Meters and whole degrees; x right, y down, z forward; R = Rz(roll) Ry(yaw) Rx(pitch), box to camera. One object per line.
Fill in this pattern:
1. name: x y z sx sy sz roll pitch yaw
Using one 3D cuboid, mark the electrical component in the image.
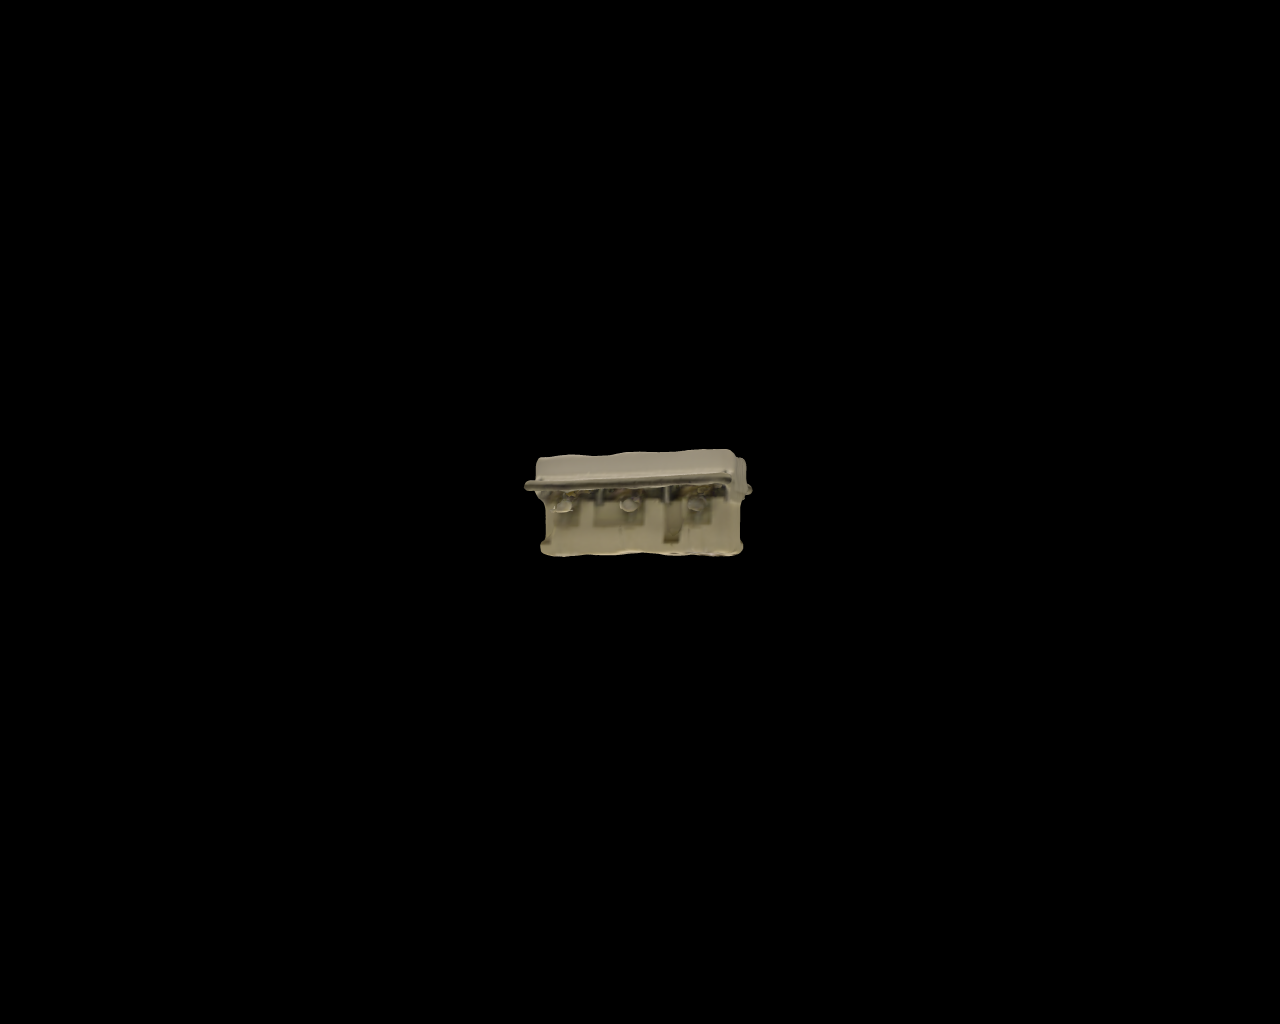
1. electrical component: 0.001 -0.003 0.650 0.121 0.063 0.079 -1 -4 15
